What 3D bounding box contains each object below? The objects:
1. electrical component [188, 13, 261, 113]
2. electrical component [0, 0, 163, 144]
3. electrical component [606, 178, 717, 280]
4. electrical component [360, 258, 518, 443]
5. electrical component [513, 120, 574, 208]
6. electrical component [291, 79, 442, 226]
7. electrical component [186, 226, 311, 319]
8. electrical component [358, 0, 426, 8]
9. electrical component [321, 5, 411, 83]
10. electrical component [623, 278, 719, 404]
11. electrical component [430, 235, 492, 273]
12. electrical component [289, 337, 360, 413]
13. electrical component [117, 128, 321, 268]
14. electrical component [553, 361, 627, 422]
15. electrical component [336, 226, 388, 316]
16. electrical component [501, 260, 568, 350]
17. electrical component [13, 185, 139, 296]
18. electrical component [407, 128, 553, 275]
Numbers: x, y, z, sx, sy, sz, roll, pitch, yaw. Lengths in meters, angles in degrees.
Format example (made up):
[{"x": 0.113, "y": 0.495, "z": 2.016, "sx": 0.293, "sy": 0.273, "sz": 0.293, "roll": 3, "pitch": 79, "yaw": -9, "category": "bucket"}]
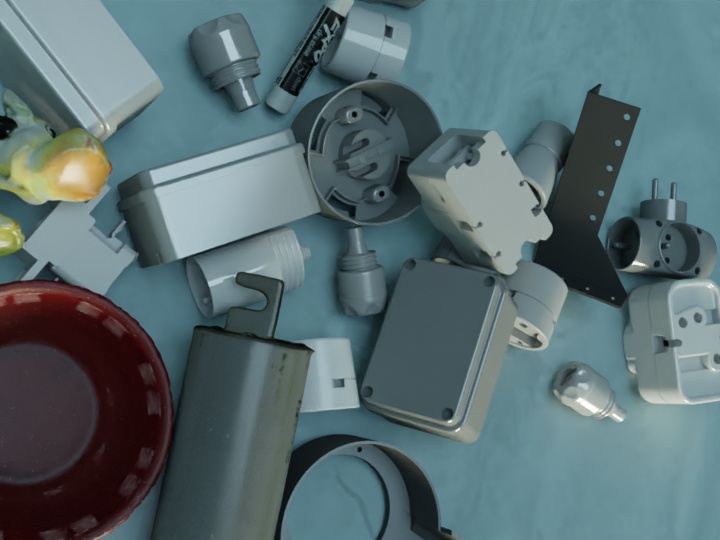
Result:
[{"x": -0.087, "y": -0.138, "z": 0.728, "sx": 0.043, "sy": 0.043, "sz": 0.062, "roll": -25, "pitch": 96, "yaw": -24, "category": "electrical component"}, {"x": -0.185, "y": -0.131, "z": 0.664, "sx": 0.057, "sy": 0.078, "sz": 0.113, "roll": -42, "pitch": 102, "yaw": -25, "category": "electrical component"}, {"x": 0.244, "y": -0.034, "z": 0.865, "sx": 0.077, "sy": 0.044, "sz": 0.079, "roll": 8, "pitch": 82, "yaw": -23, "category": "electrical component"}, {"x": 0.055, "y": 0.055, "z": 0.744, "sx": 0.057, "sy": 0.078, "sz": 0.113, "roll": 46, "pitch": 60, "yaw": -61, "category": "electrical component"}, {"x": 0.138, "y": -0.083, "z": 0.825, "sx": 0.044, "sy": 0.044, "sz": 0.065, "roll": 42, "pitch": 65, "yaw": -15, "category": "electrical component"}, {"x": 0.001, "y": -0.080, "z": 0.746, "sx": 0.099, "sy": 0.064, "sz": 0.099, "roll": -2, "pitch": 93, "yaw": -36, "category": "electrical component"}, {"x": -0.071, "y": 0.000, "z": 0.720, "sx": 0.081, "sy": 0.043, "sz": 0.043, "roll": -19, "pitch": 93, "yaw": -25, "category": "electrical component"}, {"x": -0.028, "y": -0.261, "z": 0.758, "sx": 0.186, "sy": 0.060, "sz": 0.105, "roll": 9, "pitch": 81, "yaw": -23, "category": "electrical component"}, {"x": 0.003, "y": -0.158, "z": 0.765, "sx": 0.047, "sy": 0.055, "sz": 0.055, "roll": 17, "pitch": 78, "yaw": -18, "category": "electrical component"}, {"x": 0.249, "y": 0.057, "z": 0.849, "sx": 0.054, "sy": 0.059, "sz": 0.095, "roll": -4, "pitch": 86, "yaw": -25, "category": "electrical component"}, {"x": 0.090, "y": -0.030, "z": 0.796, "sx": 0.043, "sy": 0.043, "sz": 0.081, "roll": 36, "pitch": 72, "yaw": -17, "category": "electrical component"}, {"x": -0.030, "y": 0.072, "z": 0.726, "sx": 0.055, "sy": 0.055, "sz": 0.047, "roll": -1, "pitch": 81, "yaw": -24, "category": "electrical component"}, {"x": -0.093, "y": -0.046, "z": 0.697, "sx": 0.113, "sy": 0.078, "sz": 0.057, "roll": -20, "pitch": 95, "yaw": -25, "category": "electrical component"}, {"x": 0.180, "y": 0.098, "z": 0.828, "sx": 0.061, "sy": 0.035, "sz": 0.035, "roll": 34, "pitch": 72, "yaw": -20, "category": "electrical component"}, {"x": 0.000, "y": 0.000, "z": 0.753, "sx": 0.035, "sy": 0.035, "sz": 0.061, "roll": -12, "pitch": 100, "yaw": -25, "category": "electrical component"}, {"x": 0.123, "y": 0.025, "z": 0.800, "sx": 0.055, "sy": 0.055, "sz": 0.047, "roll": 35, "pitch": 68, "yaw": -17, "category": "electrical component"}, {"x": -0.178, "y": -0.012, "z": 0.674, "sx": 0.064, "sy": 0.042, "sz": 0.081, "roll": 42, "pitch": 70, "yaw": -16, "category": "electrical component"}, {"x": 0.079, "y": -0.048, "z": 0.732, "sx": 0.050, "sy": 0.056, "sz": 0.089, "roll": -44, "pitch": 117, "yaw": -16, "category": "electrical component"}]
